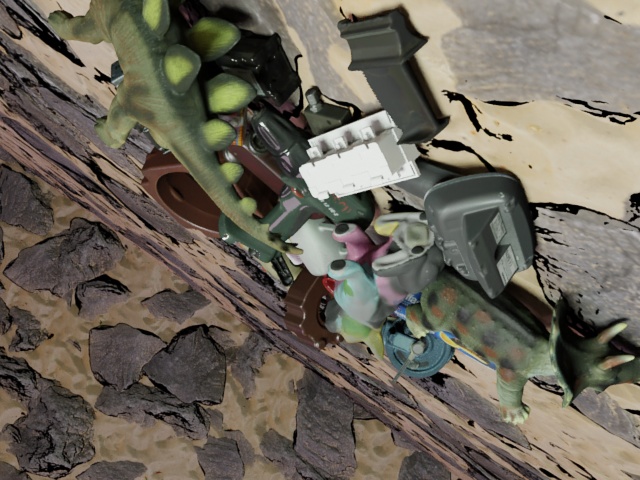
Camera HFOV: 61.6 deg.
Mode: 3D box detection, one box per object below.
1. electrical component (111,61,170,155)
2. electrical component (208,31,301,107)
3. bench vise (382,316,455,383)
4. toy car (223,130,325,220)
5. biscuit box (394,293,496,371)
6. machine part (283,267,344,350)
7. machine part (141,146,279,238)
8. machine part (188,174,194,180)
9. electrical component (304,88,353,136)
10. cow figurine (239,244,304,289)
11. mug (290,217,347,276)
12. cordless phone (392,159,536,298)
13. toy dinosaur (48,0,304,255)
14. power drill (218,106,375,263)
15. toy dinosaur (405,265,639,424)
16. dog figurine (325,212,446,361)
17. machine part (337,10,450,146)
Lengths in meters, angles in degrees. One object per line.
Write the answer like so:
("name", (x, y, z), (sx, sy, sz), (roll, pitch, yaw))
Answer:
("electrical component", (-0.264, -0.214, 0.827), (0.134, 0.058, 0.115), (55, -172, -44))
("electrical component", (-0.088, -0.203, 0.635), (0.119, 0.048, 0.074), (20, 155, 41))
("bench vise", (0.146, 0.178, 0.985), (0.224, 0.129, 0.240), (26, 178, 7))
("toy car", (-0.062, -0.101, 0.822), (0.202, 0.053, 0.089), (41, 157, -25))
("biscuit box", (0.210, 0.130, 0.878), (0.203, 0.063, 0.059), (27, 158, 25))
("machine part", (0.007, 0.129, 1.075), (0.056, 0.179, 0.179), (13, 150, 43))
("machine part", (-0.186, -0.093, 0.929), (0.202, 0.087, 0.200), (-3, 144, 31))
("machine part", (-0.247, -0.126, 1.053), (0.079, 0.079, 0.243), (21, 157, 39))
("electrical component", (0.015, -0.140, 0.643), (0.063, 0.021, 0.093), (23, 157, 34))
("cow figurine", (-0.078, 0.052, 1.179), (0.127, 0.085, 0.194), (25, 158, 48))
("mug", (-0.002, -0.003, 0.918), (0.110, 0.081, 0.107), (-7, 128, 49))
("cordless phone", (0.147, -0.029, 0.622), (0.184, 0.089, 0.146), (34, 166, 45))
("toy dinosaur", (-0.172, -0.173, 0.602), (0.199, 0.105, 0.471), (-25, 97, 44))
("power drill", (-0.053, -0.063, 0.748), (0.232, 0.086, 0.207), (32, 126, -29))
("toy dinosaur", (0.222, 0.103, 0.731), (0.405, 0.131, 0.192), (34, 146, 32))
("dog figurine", (0.091, 0.074, 0.755), (0.192, 0.108, 0.219), (-9, 134, 9))
("machine part", (0.074, -0.147, 0.502), (0.084, 0.039, 0.138), (9, 146, 44))
